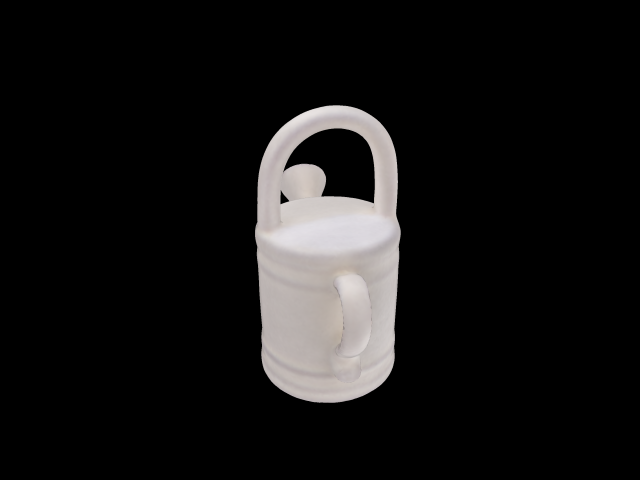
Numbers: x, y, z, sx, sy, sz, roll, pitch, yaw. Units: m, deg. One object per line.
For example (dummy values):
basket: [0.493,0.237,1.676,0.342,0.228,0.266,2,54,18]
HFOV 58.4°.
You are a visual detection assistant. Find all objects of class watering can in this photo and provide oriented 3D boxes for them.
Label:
watering can: [0.001,0.002,0.399,0.101,0.194,0.172,-17,31,-31]
